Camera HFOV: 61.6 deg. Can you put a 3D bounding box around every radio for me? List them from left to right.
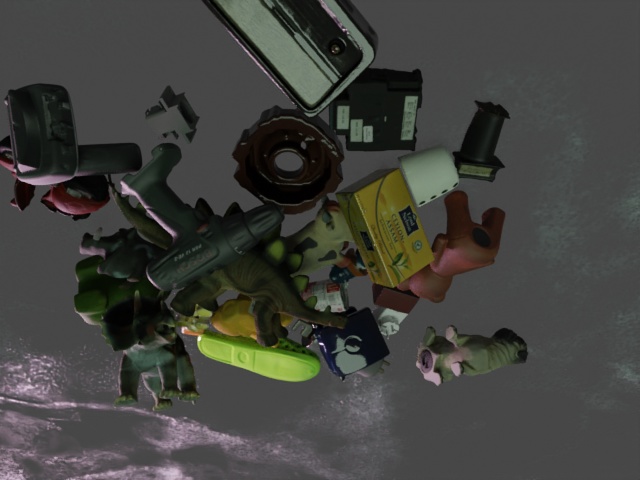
[{"bbox_3d":[-0.037,-0.285,0.685,0.131,0.073,0.229,-35,112,26],"label":"radio"}]

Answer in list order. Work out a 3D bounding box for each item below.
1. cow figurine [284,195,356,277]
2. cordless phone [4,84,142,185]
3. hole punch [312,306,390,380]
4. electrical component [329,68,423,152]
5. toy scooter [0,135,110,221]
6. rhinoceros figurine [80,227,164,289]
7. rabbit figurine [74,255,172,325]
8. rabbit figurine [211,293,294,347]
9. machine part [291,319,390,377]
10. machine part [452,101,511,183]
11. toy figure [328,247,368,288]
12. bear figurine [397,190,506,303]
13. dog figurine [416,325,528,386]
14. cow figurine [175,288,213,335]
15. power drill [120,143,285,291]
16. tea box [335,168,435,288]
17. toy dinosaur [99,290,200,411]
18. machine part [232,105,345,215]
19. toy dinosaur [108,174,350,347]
[{"bbox_3d":[-0.002,-0.003,0.944,0.195,0.085,0.127,-28,130,24],"label":"cow figurine"},{"bbox_3d":[-0.371,-0.163,0.821,0.184,0.146,0.089,-7,178,-30],"label":"cordless phone"},{"bbox_3d":[0.062,0.197,1.054,0.092,0.116,0.142,-9,107,62],"label":"hole punch"},{"bbox_3d":[0.080,-0.192,0.794,0.134,0.058,0.114,2,128,0],"label":"electrical component"},{"bbox_3d":[-0.448,-0.084,0.889,0.184,0.075,0.135,28,126,-17],"label":"toy scooter"},{"bbox_3d":[-0.328,0.028,0.962,0.190,0.112,0.073,9,159,-23],"label":"rhinoceros figurine"},{"bbox_3d":[-0.363,0.110,1.030,0.170,0.121,0.158,-11,135,-9],"label":"rabbit figurine"},{"bbox_3d":[-0.141,0.143,1.068,0.162,0.122,0.173,31,139,-33],"label":"rabbit figurine"},{"bbox_3d":[0.050,0.223,1.135,0.243,0.079,0.079,31,125,-21],"label":"machine part"},{"bbox_3d":[0.254,-0.149,0.840,0.084,0.039,0.138,8,133,6],"label":"machine part"},{"bbox_3d":[0.082,0.036,0.987,0.154,0.064,0.057,-31,159,30],"label":"toy figure"},{"bbox_3d":[0.228,0.025,0.956,0.120,0.132,0.196,21,146,-14],"label":"bear figurine"},{"bbox_3d":[0.322,0.246,1.145,0.190,0.121,0.172,6,167,-26],"label":"dog figurine"},{"bbox_3d":[-0.246,0.126,1.062,0.068,0.098,0.167,10,149,-12],"label":"cow figurine"},{"bbox_3d":[-0.193,-0.046,0.826,0.232,0.086,0.207,-38,87,10],"label":"power drill"},{"bbox_3d":[0.106,-0.021,0.871,0.098,0.068,0.169,-32,106,-21],"label":"tea box"},{"bbox_3d":[-0.304,0.214,1.014,0.131,0.192,0.404,-7,160,-7],"label":"toy dinosaur"},{"bbox_3d":[-0.049,-0.127,0.854,0.179,0.056,0.179,1,129,1],"label":"machine part"},{"bbox_3d":[-0.164,0.035,0.900,0.472,0.105,0.198,22,96,2],"label":"toy dinosaur"}]
